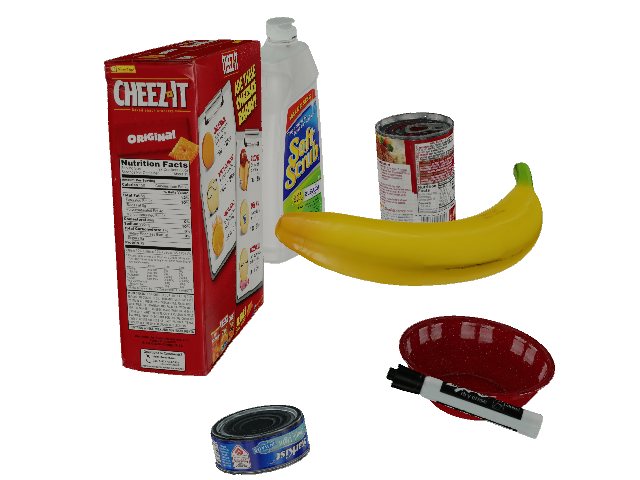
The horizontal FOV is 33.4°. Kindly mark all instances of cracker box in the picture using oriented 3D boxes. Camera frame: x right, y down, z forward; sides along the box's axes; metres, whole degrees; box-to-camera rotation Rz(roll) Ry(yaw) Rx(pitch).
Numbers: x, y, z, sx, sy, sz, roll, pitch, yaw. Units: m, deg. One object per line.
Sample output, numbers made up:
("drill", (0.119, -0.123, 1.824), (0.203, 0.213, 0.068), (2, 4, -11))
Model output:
("cracker box", (-0.093, -0.031, 0.770), (0.072, 0.214, 0.164), (2, 15, 11))

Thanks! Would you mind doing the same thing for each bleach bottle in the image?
("bleach bottle", (-0.043, -0.108, 1.134), (0.068, 0.251, 0.102), (18, 32, 35))

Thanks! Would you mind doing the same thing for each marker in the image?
("marker", (0.109, 0.121, 0.813), (0.121, 0.020, 0.020), (19, 3, 9))

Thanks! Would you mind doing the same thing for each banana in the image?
("banana", (0.068, -0.002, 0.640), (0.197, 0.037, 0.070), (-12, 45, -33))

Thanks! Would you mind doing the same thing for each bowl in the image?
("bowl", (0.159, 0.140, 1.114), (0.162, 0.055, 0.162), (4, 25, -2))

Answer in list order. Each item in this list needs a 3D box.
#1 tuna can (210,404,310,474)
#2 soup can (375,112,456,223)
("tuna can", (-0.054, 0.176, 0.950), (0.086, 0.034, 0.086), (-9, 9, 1))
("soup can", (0.085, -0.053, 0.933), (0.068, 0.102, 0.068), (-4, 23, 2))
